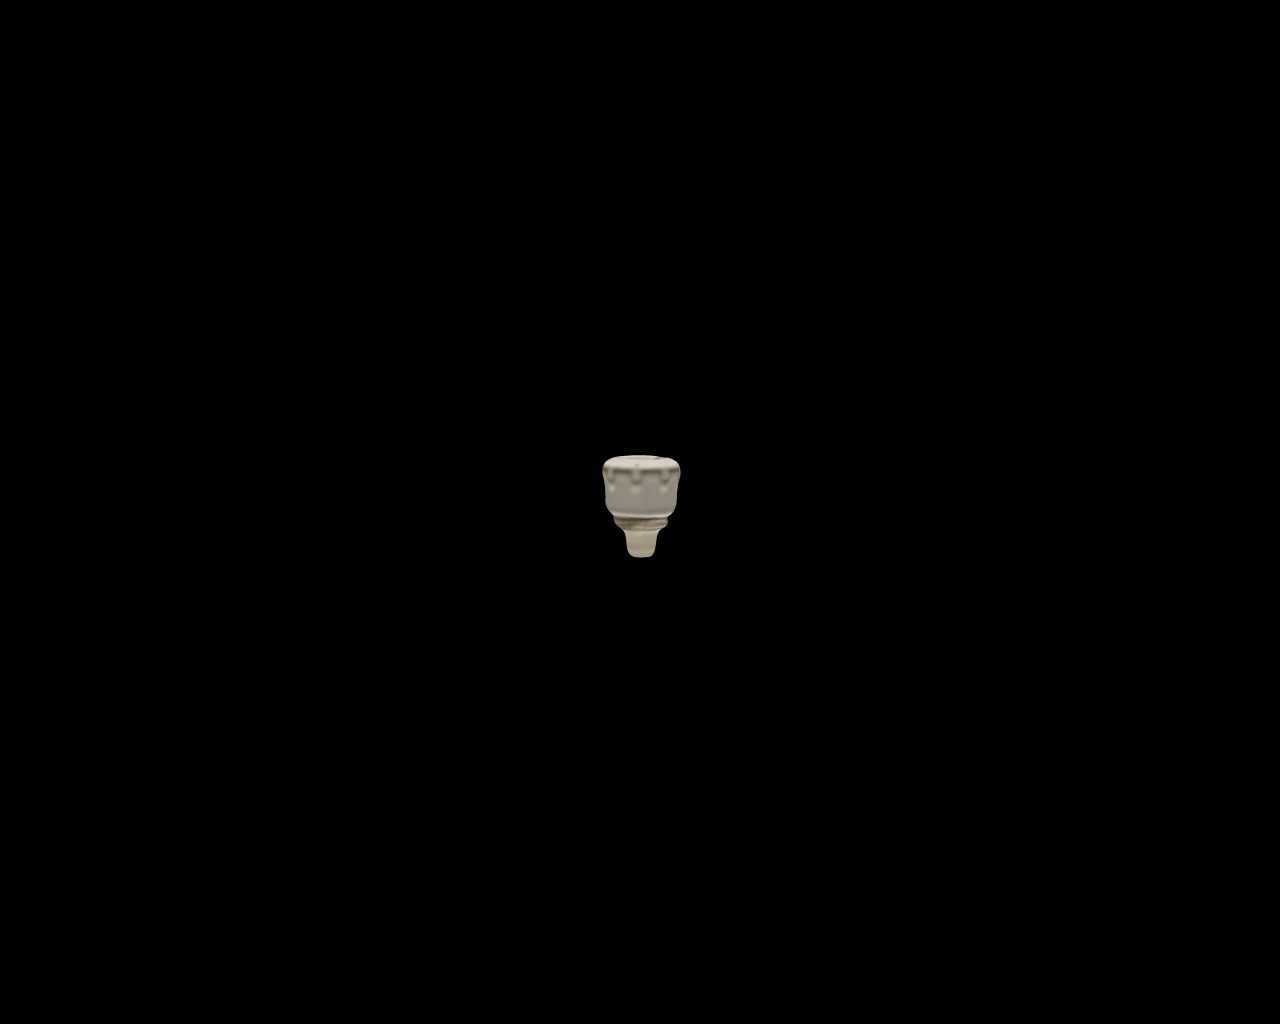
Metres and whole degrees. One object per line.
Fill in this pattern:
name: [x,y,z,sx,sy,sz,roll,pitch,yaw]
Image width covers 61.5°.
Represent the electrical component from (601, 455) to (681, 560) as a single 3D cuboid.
electrical component: [0.001,-0.003,0.650,0.048,0.062,0.048,0,7,0]
